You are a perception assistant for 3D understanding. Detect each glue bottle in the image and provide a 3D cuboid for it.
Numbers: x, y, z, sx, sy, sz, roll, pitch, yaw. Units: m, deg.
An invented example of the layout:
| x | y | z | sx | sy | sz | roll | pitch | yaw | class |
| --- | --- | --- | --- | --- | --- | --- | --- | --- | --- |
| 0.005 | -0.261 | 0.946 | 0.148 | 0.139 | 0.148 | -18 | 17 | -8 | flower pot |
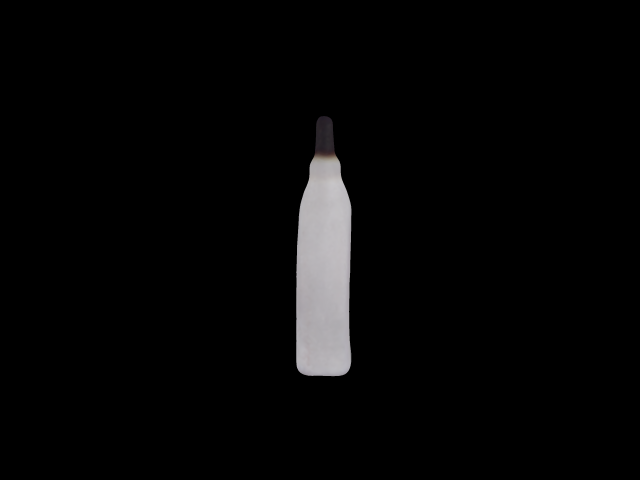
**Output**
| x | y | z | sx | sy | sz | roll | pitch | yaw | class |
| --- | --- | --- | --- | --- | --- | --- | --- | --- | --- |
| 0.004 | 0.001 | 0.400 | 0.037 | 0.173 | 0.078 | 0 | 4 | 3 | glue bottle |
